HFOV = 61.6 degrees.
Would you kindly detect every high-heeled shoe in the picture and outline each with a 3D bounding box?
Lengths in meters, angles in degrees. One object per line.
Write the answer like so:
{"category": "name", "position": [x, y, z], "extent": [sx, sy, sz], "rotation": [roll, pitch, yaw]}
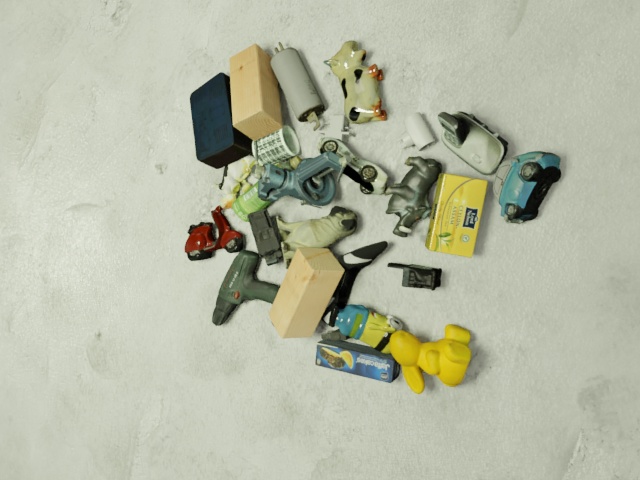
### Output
{"category": "high-heeled shoe", "position": [0.079, 0.108, 1.285], "extent": [0.249, 0.086, 0.145], "rotation": [-29, 81, 30]}

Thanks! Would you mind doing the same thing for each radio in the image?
{"category": "radio", "position": [-0.263, -0.306, 1.400], "extent": [0.131, 0.073, 0.229], "rotation": [-24, 64, 26]}

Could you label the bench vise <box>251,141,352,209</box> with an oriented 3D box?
{"category": "bench vise", "position": [-0.033, -0.151, 1.236], "extent": [0.241, 0.223, 0.129], "rotation": [-22, 47, 46]}

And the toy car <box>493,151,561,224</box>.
{"category": "toy car", "position": [0.415, -0.117, 1.110], "extent": [0.103, 0.109, 0.161], "rotation": [43, 123, 42]}

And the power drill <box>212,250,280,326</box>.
{"category": "power drill", "position": [-0.176, 0.156, 1.416], "extent": [0.208, 0.086, 0.232], "rotation": [23, 100, 31]}

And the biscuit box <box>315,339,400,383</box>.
{"category": "biscuit box", "position": [0.091, 0.288, 1.296], "extent": [0.203, 0.063, 0.059], "rotation": [7, 96, 26]}

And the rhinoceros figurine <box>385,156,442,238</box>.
{"category": "rhinoceros figurine", "position": [0.209, -0.099, 1.220], "extent": [0.112, 0.073, 0.190], "rotation": [27, 100, 9]}

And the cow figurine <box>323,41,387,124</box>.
{"category": "cow figurine", "position": [0.082, -0.368, 1.261], "extent": [0.127, 0.085, 0.194], "rotation": [-7, 91, 20]}

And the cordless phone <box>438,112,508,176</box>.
{"category": "cordless phone", "position": [0.310, -0.210, 1.101], "extent": [0.147, 0.184, 0.088], "rotation": [44, 105, 17]}

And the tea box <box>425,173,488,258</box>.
{"category": "tea box", "position": [0.293, -0.054, 1.164], "extent": [0.098, 0.068, 0.169], "rotation": [8, 97, 2]}

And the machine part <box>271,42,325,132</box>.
{"category": "machine part", "position": [-0.055, -0.381, 1.326], "extent": [0.079, 0.079, 0.243], "rotation": [-29, 79, 24]}

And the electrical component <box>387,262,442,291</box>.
{"category": "electrical component", "position": [0.212, 0.081, 1.222], "extent": [0.119, 0.075, 0.047], "rotation": [5, 94, 21]}

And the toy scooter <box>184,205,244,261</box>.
{"category": "toy scooter", "position": [-0.295, -0.020, 1.461], "extent": [0.184, 0.075, 0.135], "rotation": [-13, 87, 22]}

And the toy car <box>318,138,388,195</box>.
{"category": "toy car", "position": [0.075, -0.175, 1.272], "extent": [0.202, 0.073, 0.056], "rotation": [38, 72, 20]}

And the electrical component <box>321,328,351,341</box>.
{"category": "electrical component", "position": [0.054, 0.230, 1.310], "extent": [0.094, 0.063, 0.021], "rotation": [-6, 90, 25]}

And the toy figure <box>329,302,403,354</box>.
{"category": "toy figure", "position": [0.108, 0.203, 1.258], "extent": [0.180, 0.082, 0.089], "rotation": [17, 118, -1]}

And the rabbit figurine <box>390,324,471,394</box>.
{"category": "rabbit figurine", "position": [0.236, 0.254, 1.195], "extent": [0.173, 0.122, 0.162], "rotation": [15, 125, 2]}

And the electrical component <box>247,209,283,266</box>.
{"category": "electrical component", "position": [-0.137, -0.003, 1.357], "extent": [0.058, 0.115, 0.134], "rotation": [-18, 82, -3]}

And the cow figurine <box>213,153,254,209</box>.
{"category": "cow figurine", "position": [-0.230, -0.168, 1.425], "extent": [0.098, 0.068, 0.167], "rotation": [44, 106, 24]}

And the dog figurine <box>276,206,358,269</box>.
{"category": "dog figurine", "position": [-0.002, -0.002, 1.322], "extent": [0.191, 0.172, 0.121], "rotation": [-10, 72, -5]}
